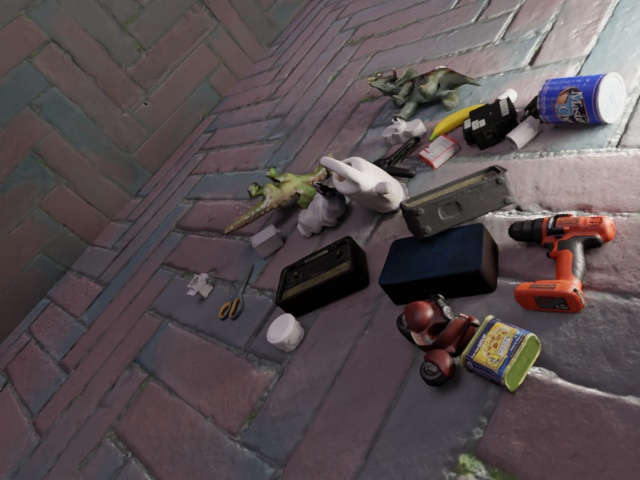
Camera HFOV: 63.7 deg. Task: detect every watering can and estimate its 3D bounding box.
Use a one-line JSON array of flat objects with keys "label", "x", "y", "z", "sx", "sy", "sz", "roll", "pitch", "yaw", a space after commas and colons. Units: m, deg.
[{"label": "watering can", "x": 0.130, "y": -0.128, "z": 1.262, "sx": 0.103, "sy": 0.222, "sz": 0.352, "roll": -61, "pitch": 33, "yaw": 6}]

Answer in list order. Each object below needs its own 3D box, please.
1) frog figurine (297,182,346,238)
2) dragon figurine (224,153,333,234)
[{"label": "frog figurine", "x": 0.004, "y": -0.074, "z": 1.467, "sx": 0.139, "sy": 0.122, "sz": 0.157, "roll": 40, "pitch": 119, "yaw": 51}, {"label": "dragon figurine", "x": -0.096, "y": -0.133, "z": 1.611, "sx": 0.244, "sy": 0.120, "sz": 0.417, "roll": 13, "pitch": 53, "yaw": 44}]
